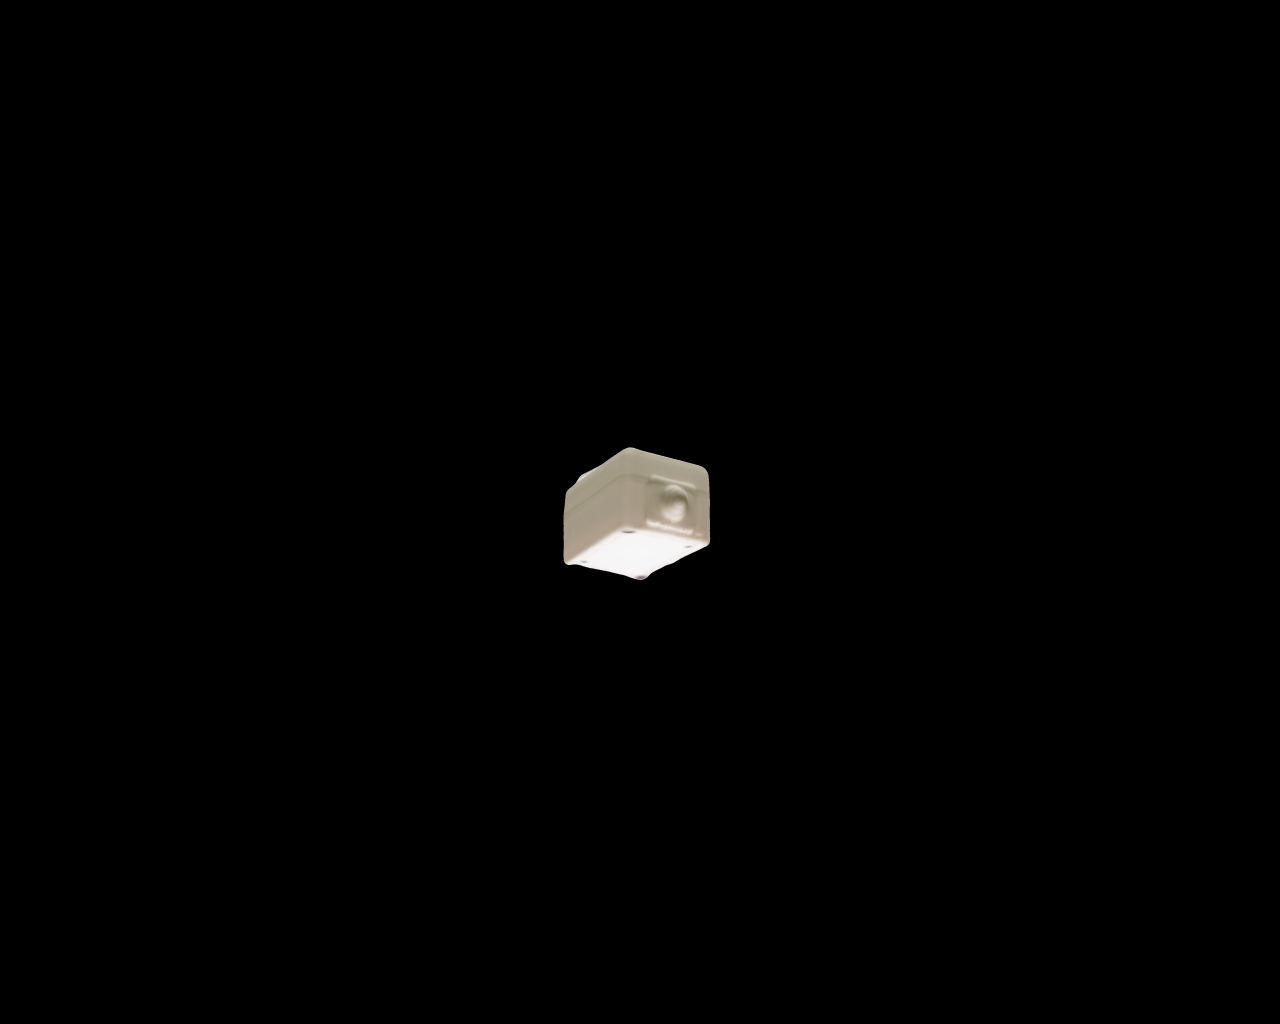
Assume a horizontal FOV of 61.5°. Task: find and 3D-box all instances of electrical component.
[{"bbox_3d":[0.001,-0.003,0.650,0.062,0.061,0.096,13,-26,-29],"label":"electrical component"}]
